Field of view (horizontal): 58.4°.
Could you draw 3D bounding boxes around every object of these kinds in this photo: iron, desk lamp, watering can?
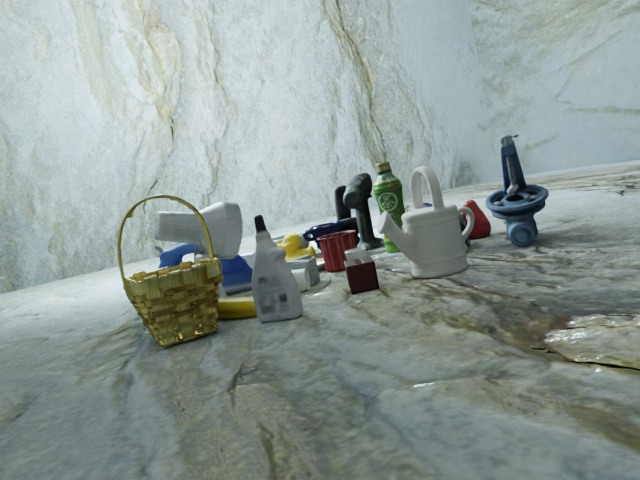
[{"bbox_3d":[-0.264,0.061,1.322,0.258,0.141,0.119,-11,6,13],"label":"iron"},{"bbox_3d":[-0.249,0.034,1.181,0.204,0.213,0.117,-15,6,-28],"label":"desk lamp"},{"bbox_3d":[0.191,-0.034,1.021,0.173,0.194,0.100,-16,7,-34],"label":"watering can"}]

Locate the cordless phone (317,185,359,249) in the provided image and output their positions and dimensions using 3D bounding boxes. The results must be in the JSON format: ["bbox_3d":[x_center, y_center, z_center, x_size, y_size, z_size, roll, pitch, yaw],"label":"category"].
[{"bbox_3d":[0.048,-0.065,1.710,0.093,0.185,0.148,-7,8,43],"label":"cordless phone"}]

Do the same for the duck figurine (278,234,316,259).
[{"bbox_3d":[-0.067,0.024,1.569,0.104,0.086,0.077,-12,5,1],"label":"duck figurine"}]

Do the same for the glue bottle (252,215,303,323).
[{"bbox_3d":[-0.080,0.044,0.921,0.078,0.173,0.037,-10,6,24],"label":"glue bottle"}]

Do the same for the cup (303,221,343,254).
[{"bbox_3d":[0.014,0.005,1.535,0.118,0.095,0.091,-15,6,-28],"label":"cup"}]

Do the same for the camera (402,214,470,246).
[{"bbox_3d":[0.253,-0.019,1.225,0.143,0.101,0.137,-12,5,2],"label":"camera"}]

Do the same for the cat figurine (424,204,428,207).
[{"bbox_3d":[0.262,-0.043,1.362,0.128,0.118,0.067,-16,7,-36],"label":"cat figurine"}]

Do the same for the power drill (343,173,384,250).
[{"bbox_3d":[0.122,-0.082,1.595,0.075,0.208,0.230,-10,6,16],"label":"power drill"}]

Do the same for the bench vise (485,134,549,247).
[{"bbox_3d":[0.388,-0.104,1.174,0.121,0.220,0.207,-12,5,2],"label":"bench vise"}]

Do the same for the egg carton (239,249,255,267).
[{"bbox_3d":[-0.178,0.063,1.500,0.150,0.069,0.107,-9,6,32],"label":"egg carton"}]

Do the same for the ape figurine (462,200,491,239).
[{"bbox_3d":[0.362,-0.050,1.354,0.078,0.092,0.076,-15,6,-26],"label":"ape figurine"}]

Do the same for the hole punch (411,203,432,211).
[{"bbox_3d":[0.265,-0.051,1.584,0.101,0.091,0.108,-13,6,-14],"label":"hole punch"}]

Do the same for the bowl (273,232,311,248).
[{"bbox_3d":[-0.101,0.026,1.688,0.167,0.075,0.167,-12,5,1],"label":"bowl"}]
